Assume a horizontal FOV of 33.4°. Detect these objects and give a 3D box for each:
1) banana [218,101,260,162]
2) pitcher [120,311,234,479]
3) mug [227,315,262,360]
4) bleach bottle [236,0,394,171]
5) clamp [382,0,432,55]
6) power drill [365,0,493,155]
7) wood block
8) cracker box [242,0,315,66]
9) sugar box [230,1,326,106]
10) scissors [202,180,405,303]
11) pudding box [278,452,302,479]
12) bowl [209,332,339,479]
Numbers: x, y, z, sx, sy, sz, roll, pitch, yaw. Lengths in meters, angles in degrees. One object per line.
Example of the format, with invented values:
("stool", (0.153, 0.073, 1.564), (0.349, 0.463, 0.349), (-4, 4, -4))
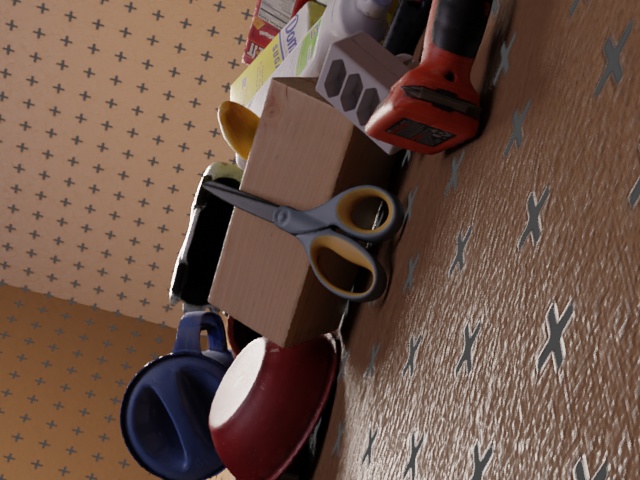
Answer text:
("banana", (-0.033, -0.093, 0.954), (0.197, 0.037, 0.069), (-16, -69, -57))
("pitcher", (-0.122, 0.172, 1.187), (0.149, 0.145, 0.242), (-46, -6, 4))
("mug", (-0.044, 0.109, 1.078), (0.081, 0.093, 0.117), (108, 140, -71))
("bleach bottle", (-0.003, -0.160, 1.055), (0.251, 0.068, 0.102), (-44, 34, 51))
("clamp", (0.052, -0.132, 0.958), (0.164, 0.036, 0.210), (-70, 3, -46))
("power drill", (0.082, -0.153, 0.688), (0.184, 0.057, 0.187), (161, 124, -82))
("wood block", (-0.011, -0.026, 0.903), (0.090, 0.091, 0.206), (-13, -54, -55))
("cracker box", (0.006, -0.308, 1.304), (0.163, 0.072, 0.214), (-21, -42, -48))
("sugar box", (-0.044, -0.182, 1.208), (0.177, 0.048, 0.093), (-42, 40, 46))
("scissors", (-0.010, -0.029, 0.834), (0.096, 0.202, 0.016), (-55, -35, 10))
("pudding box", (-0.047, 0.231, 0.971), (0.113, 0.039, 0.090), (-80, 9, -53))
("bowl", (-0.051, 0.139, 0.940), (0.162, 0.055, 0.162), (-51, 18, 23))
